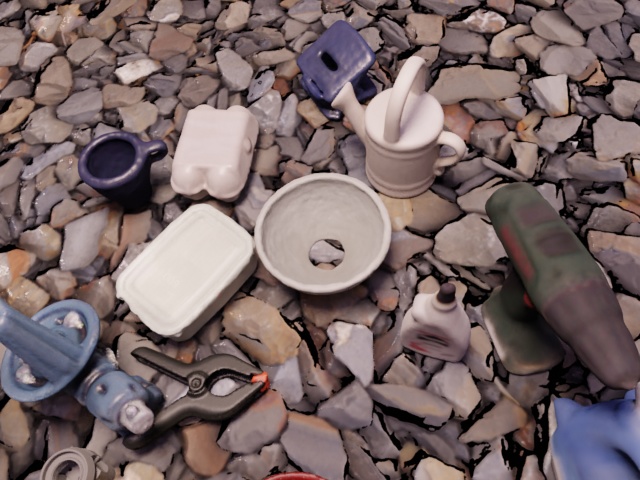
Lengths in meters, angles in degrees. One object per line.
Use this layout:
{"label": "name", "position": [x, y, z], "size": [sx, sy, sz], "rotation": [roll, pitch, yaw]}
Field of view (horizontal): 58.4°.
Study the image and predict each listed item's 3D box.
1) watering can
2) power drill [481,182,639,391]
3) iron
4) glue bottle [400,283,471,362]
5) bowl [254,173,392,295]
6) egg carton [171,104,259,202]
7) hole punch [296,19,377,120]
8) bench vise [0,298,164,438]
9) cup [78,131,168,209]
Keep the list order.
{"label": "watering can", "position": [0.097, -0.146, 0.723], "size": [0.172, 0.194, 0.101], "rotation": [4, 62, 8]}
{"label": "power drill", "position": [0.230, 0.065, 0.588], "size": [0.075, 0.209, 0.229], "rotation": [-16, 61, -3]}
{"label": "iron", "position": [0.303, 0.258, 0.515], "size": [0.118, 0.141, 0.258], "rotation": [-8, 61, 2]}
{"label": "glue bottle", "position": [0.126, 0.083, 0.609], "size": [0.078, 0.173, 0.037], "rotation": [11, 64, 12]}
{"label": "bowl", "position": [0.007, 0.003, 0.721], "size": [0.167, 0.075, 0.167], "rotation": [-2, 62, 5]}
{"label": "egg carton", "position": [-0.145, -0.124, 0.807], "size": [0.107, 0.069, 0.150], "rotation": [3, 62, 8]}
{"label": "hole punch", "position": [0.023, -0.252, 0.847], "size": [0.101, 0.091, 0.108], "rotation": [-30, 63, -10]}
{"label": "bench vise", "position": [-0.261, 0.118, 0.603], "size": [0.207, 0.220, 0.121], "rotation": [12, 64, 12]}
{"label": "cup", "position": [-0.256, -0.092, 0.787], "size": [0.118, 0.095, 0.091], "rotation": [-22, 62, -6]}
